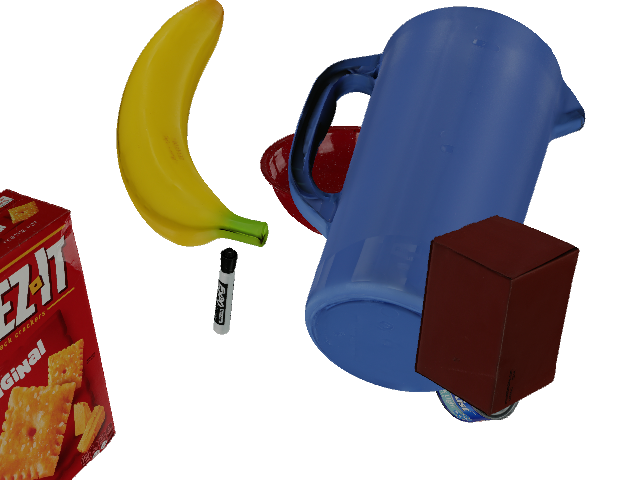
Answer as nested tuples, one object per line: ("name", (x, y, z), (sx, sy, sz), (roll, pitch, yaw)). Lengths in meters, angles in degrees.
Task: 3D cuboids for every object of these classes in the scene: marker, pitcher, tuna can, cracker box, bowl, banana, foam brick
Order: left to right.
("cracker box", (-0.229, 0.099, 0.740), (0.072, 0.214, 0.164), (15, 37, 26))
("banana", (-0.076, -0.063, 0.577), (0.069, 0.198, 0.037), (-4, -40, -11))
("marker", (-0.107, 0.057, 1.207), (0.020, 0.121, 0.020), (6, 38, -5))
("bowl", (0.025, -0.047, 0.973), (0.162, 0.055, 0.162), (1, 31, -1))
("pitcher", (0.064, -0.030, 0.698), (0.145, 0.242, 0.149), (42, -40, -25))
("tuna can", (0.134, 0.112, 0.911), (0.085, 0.086, 0.034), (0, -12, -44))
("foam brick", (0.085, 0.035, 0.521), (0.052, 0.078, 0.051), (-18, 35, -38))
